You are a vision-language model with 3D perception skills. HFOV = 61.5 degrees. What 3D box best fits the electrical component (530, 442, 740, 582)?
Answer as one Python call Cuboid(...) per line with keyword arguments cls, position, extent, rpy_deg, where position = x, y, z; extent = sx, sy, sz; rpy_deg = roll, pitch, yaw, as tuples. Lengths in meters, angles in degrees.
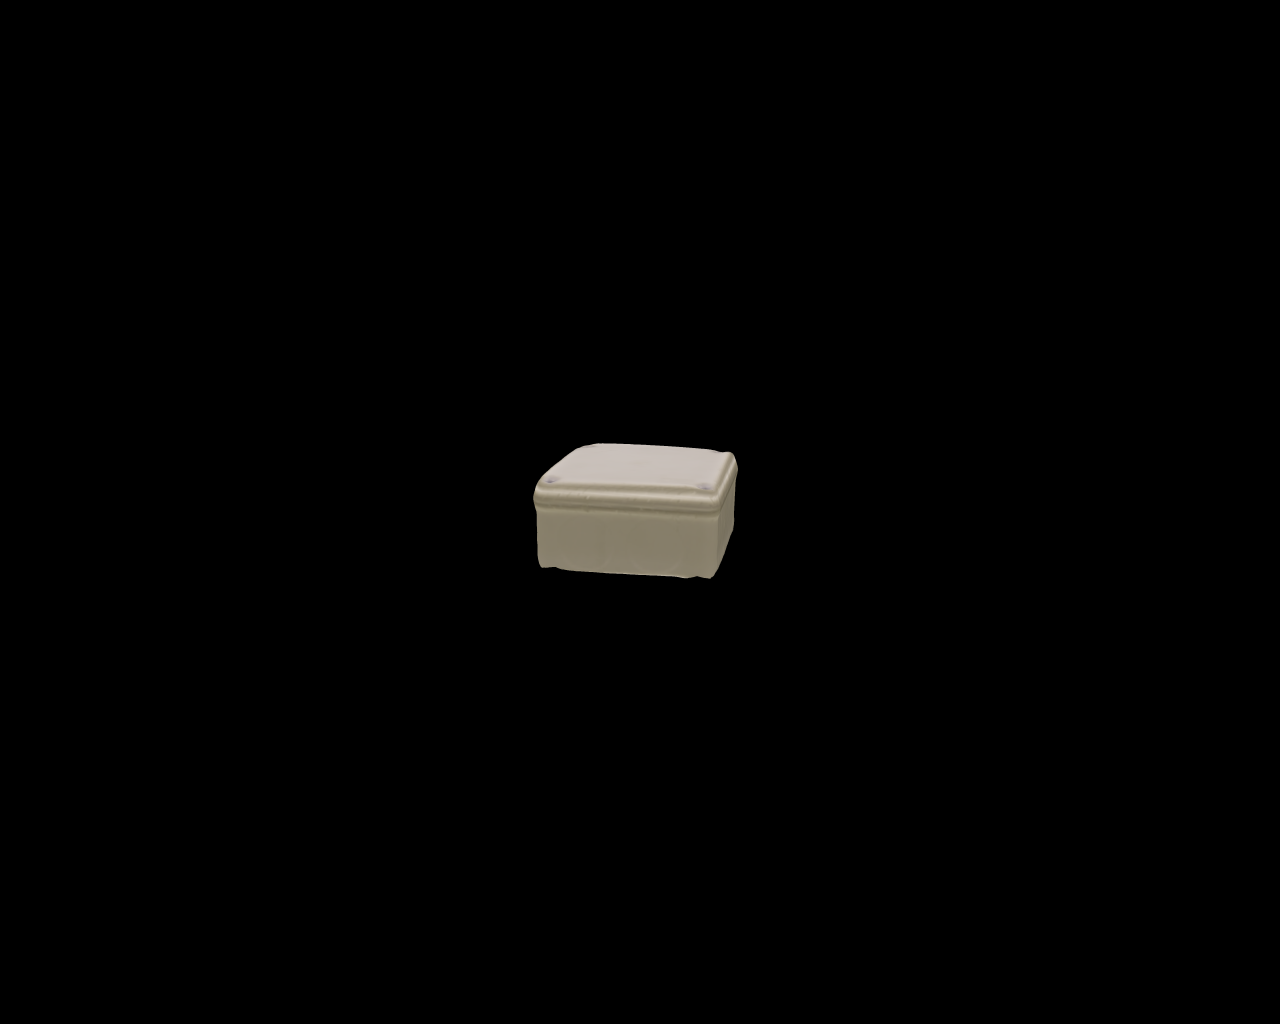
Cuboid(cls="electrical component", position=(0.001, -0.003, 0.650), extent=(0.109, 0.056, 0.109), rpy_deg=(3, 16, 11))
